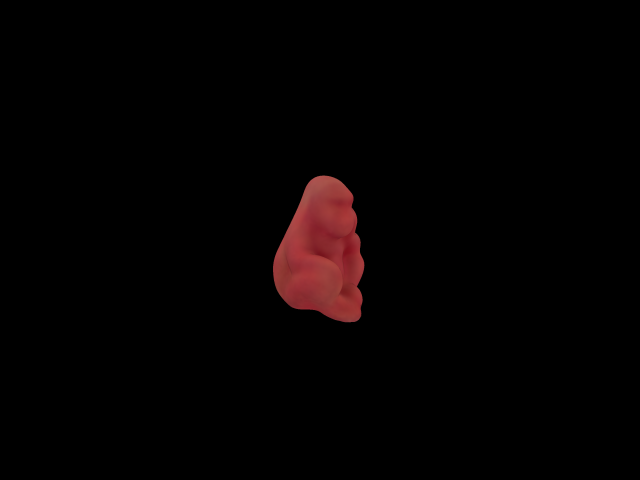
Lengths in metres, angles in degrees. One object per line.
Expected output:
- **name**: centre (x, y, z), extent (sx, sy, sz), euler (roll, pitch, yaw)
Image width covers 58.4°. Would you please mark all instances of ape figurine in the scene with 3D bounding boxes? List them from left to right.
- **ape figurine**: centre (0.004, 0.001, 0.400), extent (0.075, 0.092, 0.078), euler (13, 22, 36)
